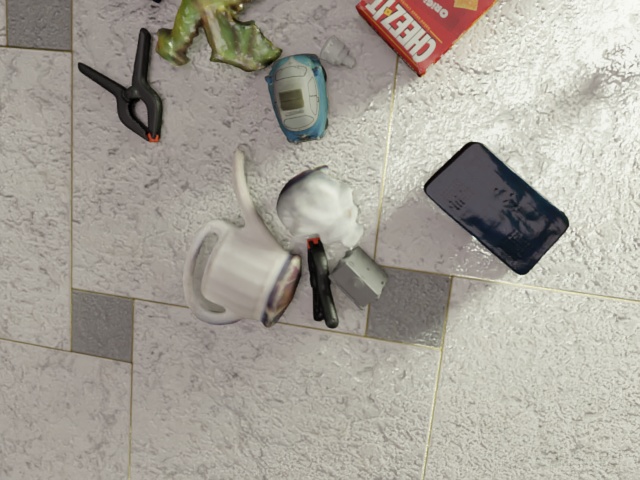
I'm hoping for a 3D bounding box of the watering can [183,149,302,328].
[{"bbox_3d":[-0.136,0.022,0.980,0.225,0.105,0.344,24,104,5],"label":"watering can"}]

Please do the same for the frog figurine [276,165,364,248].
[{"bbox_3d":[0.003,-0.047,0.937,0.138,0.121,0.160,-34,81,-4],"label":"frog figurine"}]

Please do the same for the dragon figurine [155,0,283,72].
[{"bbox_3d":[-0.138,-0.426,0.916,0.409,0.124,0.239,-13,109,18],"label":"dragon figurine"}]
